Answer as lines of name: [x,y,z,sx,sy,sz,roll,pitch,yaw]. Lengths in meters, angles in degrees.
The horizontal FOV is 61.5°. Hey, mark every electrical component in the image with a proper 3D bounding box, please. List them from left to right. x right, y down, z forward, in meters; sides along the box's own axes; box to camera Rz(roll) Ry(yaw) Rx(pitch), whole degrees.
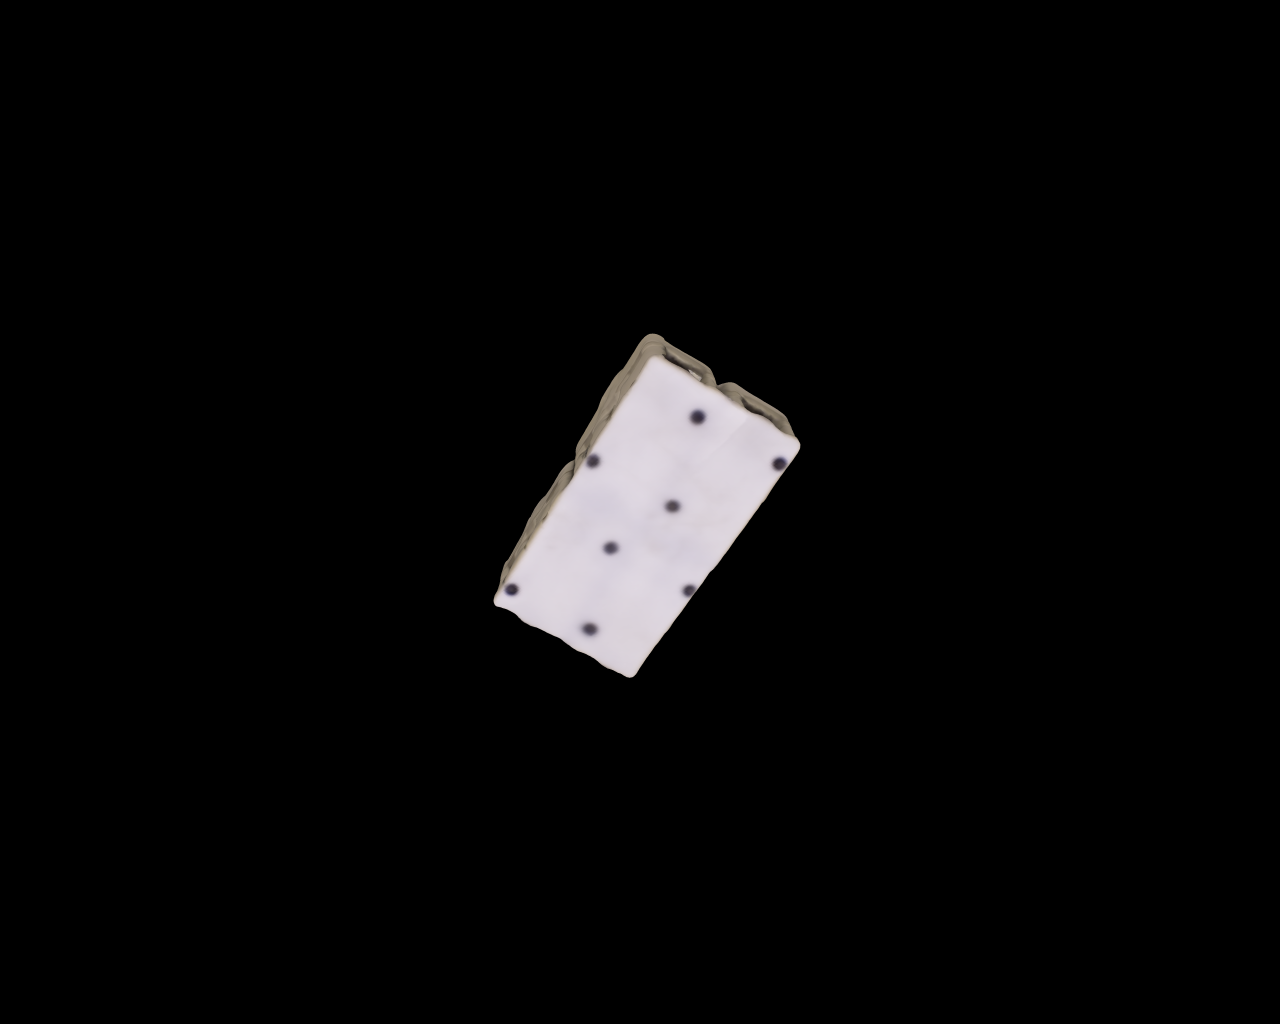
electrical component: [0.001,-0.003,0.650,0.105,0.186,0.060,30,20,-12]
